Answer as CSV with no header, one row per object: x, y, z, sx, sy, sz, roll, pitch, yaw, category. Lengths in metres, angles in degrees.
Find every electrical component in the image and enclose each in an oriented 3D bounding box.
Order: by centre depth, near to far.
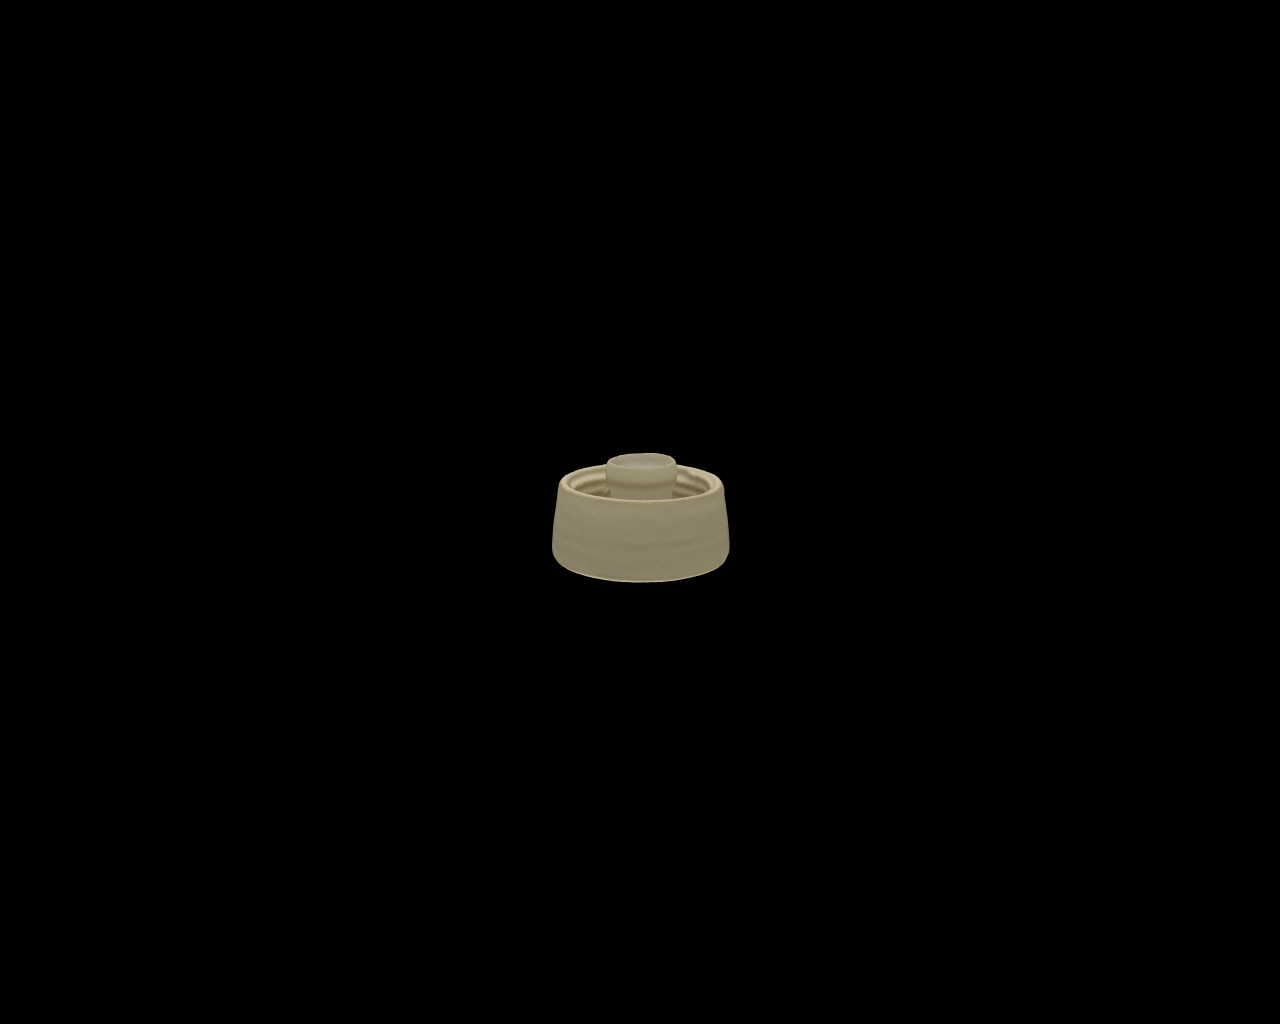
0.001,-0.003,0.650,0.108,0.060,0.108,0,15,0,electrical component
